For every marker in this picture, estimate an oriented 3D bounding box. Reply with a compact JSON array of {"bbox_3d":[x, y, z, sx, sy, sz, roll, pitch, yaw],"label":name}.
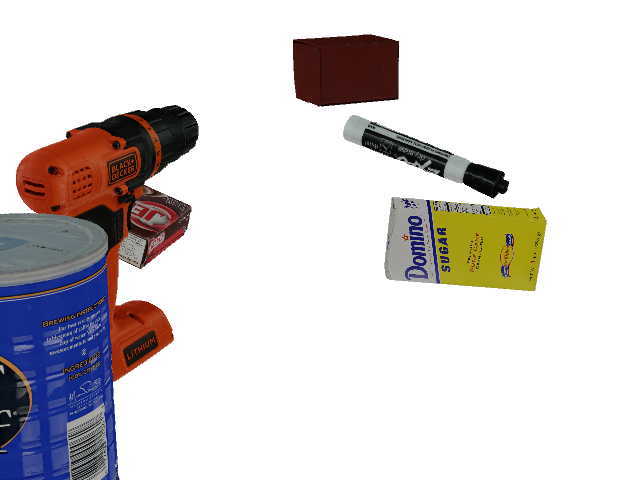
[{"bbox_3d":[0.071,-0.057,0.726,0.121,0.020,0.020,24,10,23],"label":"marker"}]

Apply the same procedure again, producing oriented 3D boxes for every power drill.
[{"bbox_3d":[-0.150,-0.001,0.802,0.057,0.188,0.184,11,23,27],"label":"power drill"}]

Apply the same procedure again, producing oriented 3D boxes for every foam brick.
[{"bbox_3d":[0.022,-0.146,0.911,0.078,0.051,0.053,-8,20,-24],"label":"foam brick"}]

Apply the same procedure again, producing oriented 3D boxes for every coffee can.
[{"bbox_3d":[-0.156,0.066,0.540,0.103,0.140,0.103,0,17,0],"label":"coffee can"}]

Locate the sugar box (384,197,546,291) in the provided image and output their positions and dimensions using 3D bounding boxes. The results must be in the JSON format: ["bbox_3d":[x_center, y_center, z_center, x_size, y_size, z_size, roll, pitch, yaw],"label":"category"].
[{"bbox_3d":[0.166,0.005,1.239,0.176,0.093,0.048,3,22,-2],"label":"sugar box"}]

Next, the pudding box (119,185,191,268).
[{"bbox_3d":[-0.190,-0.025,0.997,0.113,0.039,0.090,22,26,11],"label":"pudding box"}]
